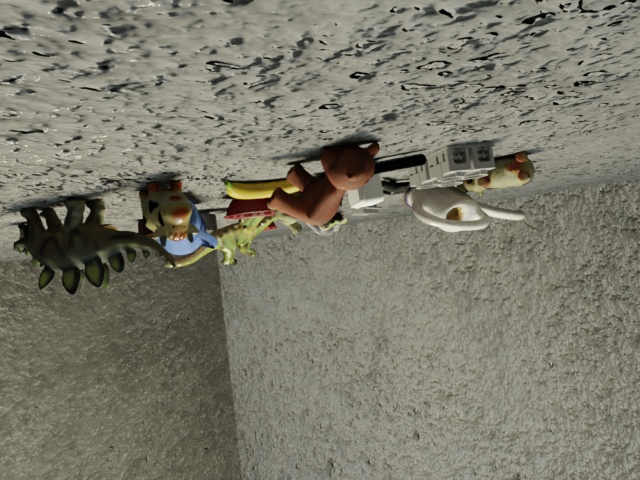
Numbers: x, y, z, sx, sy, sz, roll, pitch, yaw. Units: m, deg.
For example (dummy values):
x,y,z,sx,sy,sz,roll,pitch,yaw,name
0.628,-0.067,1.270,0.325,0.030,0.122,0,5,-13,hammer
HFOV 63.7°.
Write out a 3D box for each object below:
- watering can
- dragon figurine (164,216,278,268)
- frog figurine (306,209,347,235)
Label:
x,y,z,sx,sy,sz,roll,pitch,yaw,name
0.372,-0.091,1.388,0.349,0.102,0.228,-5,-147,-33,watering can
-0.264,-0.033,1.573,0.414,0.123,0.238,-21,152,-51,dragon figurine
0.005,-0.081,1.602,0.137,0.123,0.160,28,177,-14,frog figurine
